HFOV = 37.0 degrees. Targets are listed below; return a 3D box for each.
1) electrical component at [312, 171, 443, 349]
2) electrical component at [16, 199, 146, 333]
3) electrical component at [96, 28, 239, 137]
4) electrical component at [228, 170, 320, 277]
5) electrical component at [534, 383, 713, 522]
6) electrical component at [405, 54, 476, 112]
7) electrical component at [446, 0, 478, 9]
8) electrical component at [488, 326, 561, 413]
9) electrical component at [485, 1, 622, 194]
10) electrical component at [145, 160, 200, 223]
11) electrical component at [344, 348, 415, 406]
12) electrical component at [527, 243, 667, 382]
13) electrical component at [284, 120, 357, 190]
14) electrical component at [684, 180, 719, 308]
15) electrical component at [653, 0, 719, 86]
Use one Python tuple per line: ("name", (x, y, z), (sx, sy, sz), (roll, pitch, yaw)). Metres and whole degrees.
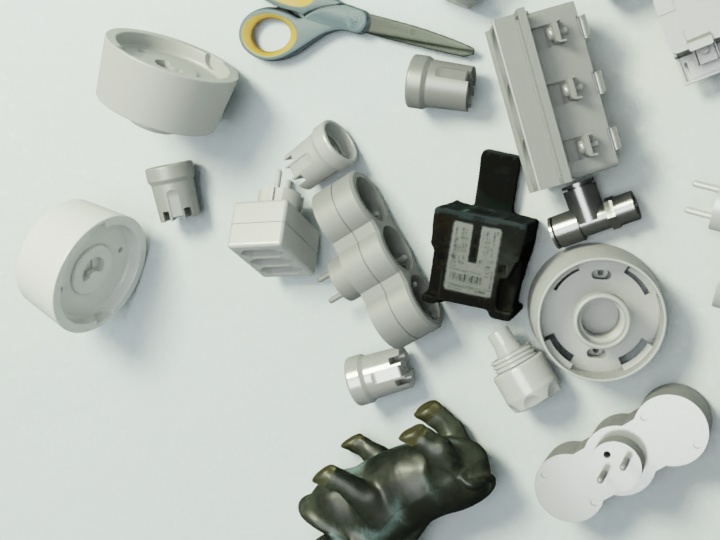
("electrical component", (0.000, 0.000, 0.840), (0.074, 0.052, 0.138), (-30, 86, 23))
("electrical component", (-0.240, -0.008, 0.908), (0.060, 0.108, 0.108), (27, 106, 23))
("electrical component", (-0.157, -0.143, 0.856), (0.108, 0.108, 0.060), (28, 112, 16))
("electrical component", (-0.065, -0.042, 0.858), (0.047, 0.065, 0.076), (-2, 68, 22))
("electrical component", (0.186, 0.136, 0.772), (0.138, 0.074, 0.052), (-36, 83, 22))
("electrical component", (0.061, -0.138, 0.804), (0.046, 0.040, 0.040), (11, 101, 14))
("electrical component", (0.074, -0.224, 0.783), (0.066, 0.048, 0.055), (28, 99, 16))
("electrical component", (0.119, 0.072, 0.807), (0.043, 0.043, 0.062), (-32, 84, 22))
("electrical component", (0.137, -0.122, 0.761), (0.063, 0.078, 0.121), (-16, 91, 1))
("electrical component", (-0.155, -0.066, 0.900), (0.040, 0.040, 0.046), (-8, 100, 23))
("electrical component", (0.016, 0.083, 0.853), (0.046, 0.040, 0.040), (-18, 91, 17))
("electrical component", (0.172, 0.032, 0.782), (0.099, 0.064, 0.099), (1, 98, 8))
("electrical component", (-0.032, -0.090, 0.848), (0.046, 0.040, 0.040), (-33, 84, 29))
("electrical component", (0.260, -0.041, 0.730), (0.074, 0.052, 0.138), (17, 103, 19))
("electrical component", (0.259, -0.181, 0.705), (0.121, 0.063, 0.078), (-20, 90, 23))
